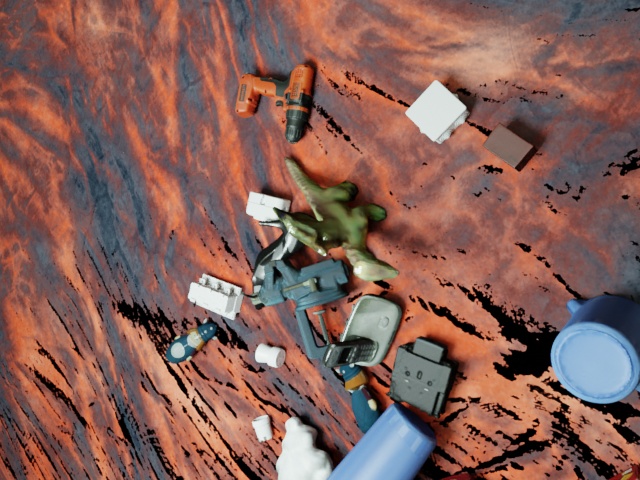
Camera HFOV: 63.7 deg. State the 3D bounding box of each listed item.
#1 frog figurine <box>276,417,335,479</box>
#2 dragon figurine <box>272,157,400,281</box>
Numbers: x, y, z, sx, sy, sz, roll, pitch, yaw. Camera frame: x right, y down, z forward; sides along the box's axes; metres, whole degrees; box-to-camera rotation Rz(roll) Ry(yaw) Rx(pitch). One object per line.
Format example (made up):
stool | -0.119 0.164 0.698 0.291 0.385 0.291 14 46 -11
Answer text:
frog figurine | -0.037 0.459 1.079 0.136 0.124 0.159 -19 89 46
dragon figurine | 0.003 -0.052 1.034 0.415 0.243 0.120 40 111 23
